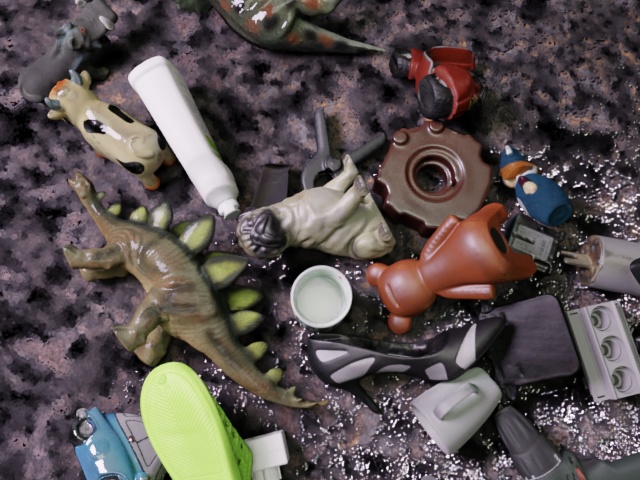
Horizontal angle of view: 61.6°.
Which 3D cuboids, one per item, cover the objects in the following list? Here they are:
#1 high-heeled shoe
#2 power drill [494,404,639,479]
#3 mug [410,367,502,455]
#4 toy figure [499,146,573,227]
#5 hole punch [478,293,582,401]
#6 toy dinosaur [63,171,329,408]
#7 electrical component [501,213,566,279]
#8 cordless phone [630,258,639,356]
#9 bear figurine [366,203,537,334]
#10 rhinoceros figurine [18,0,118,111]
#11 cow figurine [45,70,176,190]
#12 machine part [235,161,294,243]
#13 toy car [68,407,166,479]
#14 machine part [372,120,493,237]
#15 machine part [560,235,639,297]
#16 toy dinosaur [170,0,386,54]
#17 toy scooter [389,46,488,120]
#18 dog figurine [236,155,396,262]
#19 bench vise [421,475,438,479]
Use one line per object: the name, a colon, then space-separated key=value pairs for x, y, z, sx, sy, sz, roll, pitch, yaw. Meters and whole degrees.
high-heeled shoe: x=0.109 y=0.131 z=0.720 sx=0.249 sy=0.086 sz=0.145 roll=-36 pitch=96 yaw=8
power drill: x=0.365 y=0.287 z=0.697 sx=0.207 sy=0.086 sz=0.232 roll=-23 pitch=78 yaw=-10
mug: x=0.182 y=0.211 z=0.703 sx=0.107 sy=0.109 sz=0.081 roll=-34 pitch=53 yaw=-12
toy figure: x=0.306 y=-0.083 z=0.788 sx=0.058 sy=0.064 sz=0.155 roll=-27 pitch=44 yaw=4
hole punch: x=0.289 y=0.138 z=0.742 sx=0.116 sy=0.092 sz=0.142 roll=-19 pitch=77 yaw=25
toy dinosaur: x=-0.187 y=0.077 z=0.739 sx=0.198 sy=0.105 sz=0.471 roll=-38 pitch=83 yaw=-13
electrical component: x=0.287 y=0.001 z=0.788 sx=0.119 sy=0.047 sz=0.075 roll=26 pitch=76 yaw=5
cordless phone: x=0.452 y=0.110 z=0.708 sx=0.089 sy=0.146 sz=0.184 roll=-32 pitch=80 yaw=0
bear figurine: x=0.173 y=0.044 z=0.742 sx=0.196 sy=0.132 sz=0.120 roll=-37 pitch=74 yaw=37
rhinoceros figurine: x=-0.387 y=-0.287 z=0.829 sx=0.073 sy=0.112 sz=0.190 roll=40 pitch=87 yaw=12
cow figurine: x=-0.315 y=-0.165 z=0.788 sx=0.195 sy=0.127 sz=0.085 roll=34 pitch=75 yaw=6
machine part: x=-0.079 y=-0.054 z=0.806 sx=0.084 sy=0.039 sz=0.139 roll=13 pitch=77 yaw=8
toy car: x=-0.250 y=0.283 z=0.692 sx=0.103 sy=0.109 sz=0.162 roll=-21 pitch=63 yaw=-29
machine part: x=0.169 y=-0.091 z=0.807 sx=0.179 sy=0.056 sz=0.179 roll=0 pitch=76 yaw=-1
machine part: x=0.464 y=0.045 z=0.762 sx=0.243 sy=0.079 sz=0.079 roll=10 pitch=75 yaw=3
toy dinosaur: x=-0.101 y=-0.381 z=0.857 sx=0.405 sy=0.131 sz=0.192 roll=43 pitch=91 yaw=6
toy scooter: x=0.199 y=-0.248 z=0.826 sx=0.135 sy=0.075 sz=0.184 roll=-9 pitch=44 yaw=-16
dog figurine: x=-0.003 y=-0.005 z=0.762 sx=0.191 sy=0.121 sz=0.172 roll=-30 pitch=111 yaw=7
bench vise: x=0.093 y=0.397 z=0.635 sx=0.224 sy=0.129 sz=0.240 roll=7 pitch=93 yaw=-6
